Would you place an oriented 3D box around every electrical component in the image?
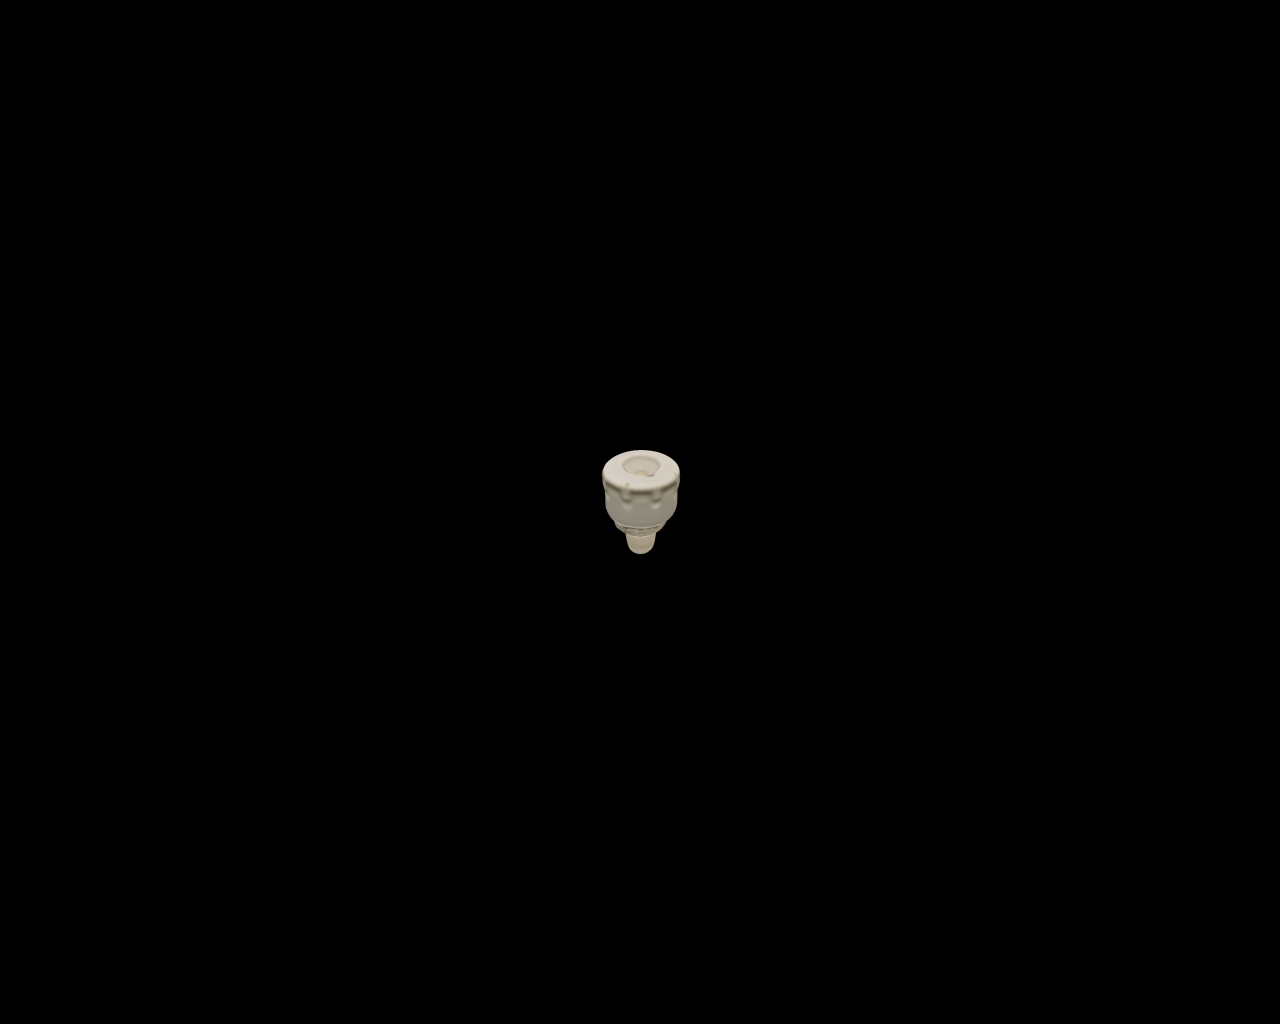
[{"bbox_3d":[0.001,-0.003,0.650,0.048,0.062,0.048,0,31,0],"label":"electrical component"}]
